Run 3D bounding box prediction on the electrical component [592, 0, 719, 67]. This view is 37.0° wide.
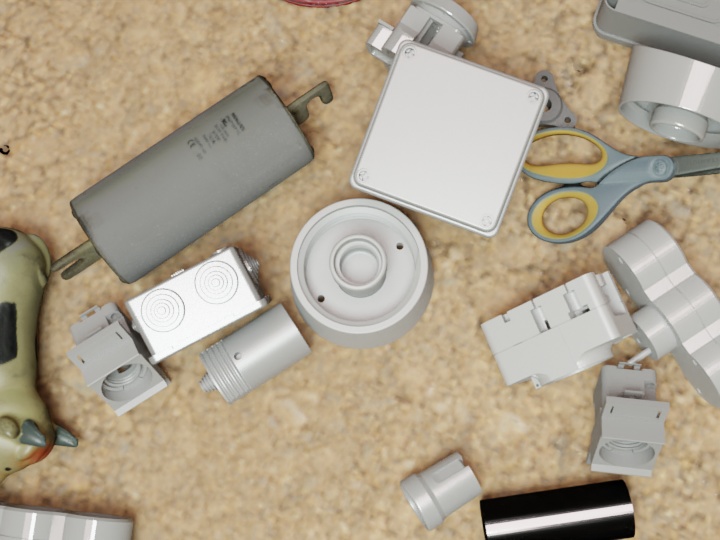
[{"bbox_3d":[0.241,-0.202,0.808,0.113,0.057,0.078,20,81,7],"label":"electrical component"}]

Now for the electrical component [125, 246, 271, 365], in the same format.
[{"bbox_3d":[-0.114,0.022,0.763,0.100,0.100,0.048,-28,91,-3],"label":"electrical component"}]

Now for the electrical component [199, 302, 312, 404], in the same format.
[{"bbox_3d":[-0.080,0.063,0.780,0.081,0.043,0.043,-32,79,-4],"label":"electrical component"}]

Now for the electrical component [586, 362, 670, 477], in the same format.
[{"bbox_3d":[0.183,0.103,0.744,0.042,0.081,0.063,5,51,3],"label":"electrical component"}]

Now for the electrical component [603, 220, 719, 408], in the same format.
[{"bbox_3d":[0.215,0.039,0.764,0.074,0.052,0.138,-33,79,-4],"label":"electrical component"}]

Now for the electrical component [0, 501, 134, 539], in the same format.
[{"bbox_3d":[-0.232,0.204,0.755,0.138,0.052,0.073,6,80,4],"label":"electrical component"}]

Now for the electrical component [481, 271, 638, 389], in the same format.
[{"bbox_3d":[0.141,0.045,0.751,0.089,0.050,0.055,-29,77,28],"label":"electrical component"}]

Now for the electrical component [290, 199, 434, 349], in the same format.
[{"bbox_3d":[0.000,0.000,0.779,0.108,0.060,0.108,-1,79,3],"label":"electrical component"}]

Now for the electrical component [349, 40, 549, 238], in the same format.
[{"bbox_3d":[0.062,-0.090,0.752,0.109,0.056,0.108,21,92,5],"label":"electrical component"}]

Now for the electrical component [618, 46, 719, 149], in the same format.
[{"bbox_3d":[0.238,-0.128,0.776,0.099,0.099,0.064,20,87,7],"label":"electrical component"}]

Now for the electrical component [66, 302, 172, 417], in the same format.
[{"bbox_3d":[-0.175,0.062,0.770,0.042,0.081,0.063,-33,50,-4],"label":"electrical component"}]

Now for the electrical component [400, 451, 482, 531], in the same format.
[{"bbox_3d":[0.057,0.154,0.757,0.046,0.040,0.040,-30,79,-9],"label":"electrical component"}]

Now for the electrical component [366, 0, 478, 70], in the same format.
[{"bbox_3d":[0.053,-0.172,0.813,0.078,0.058,0.057,33,85,8],"label":"electrical component"}]
